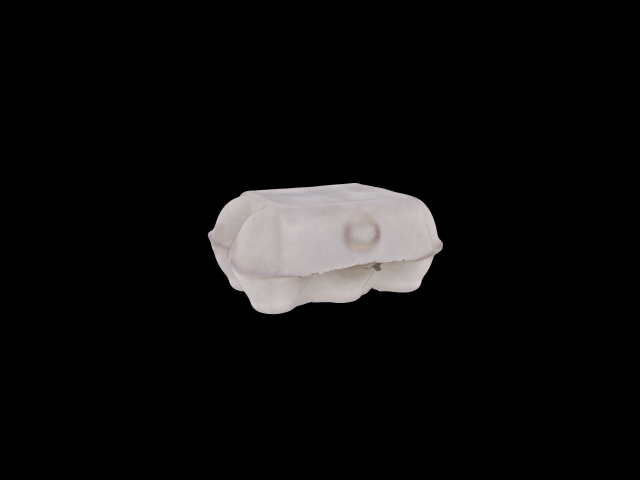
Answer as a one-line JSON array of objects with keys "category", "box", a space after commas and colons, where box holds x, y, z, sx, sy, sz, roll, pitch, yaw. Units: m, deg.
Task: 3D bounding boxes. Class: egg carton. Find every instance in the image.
[{"category": "egg carton", "box": [0.004, 0.001, 0.400, 0.151, 0.069, 0.107, -7, 15, -26]}]
